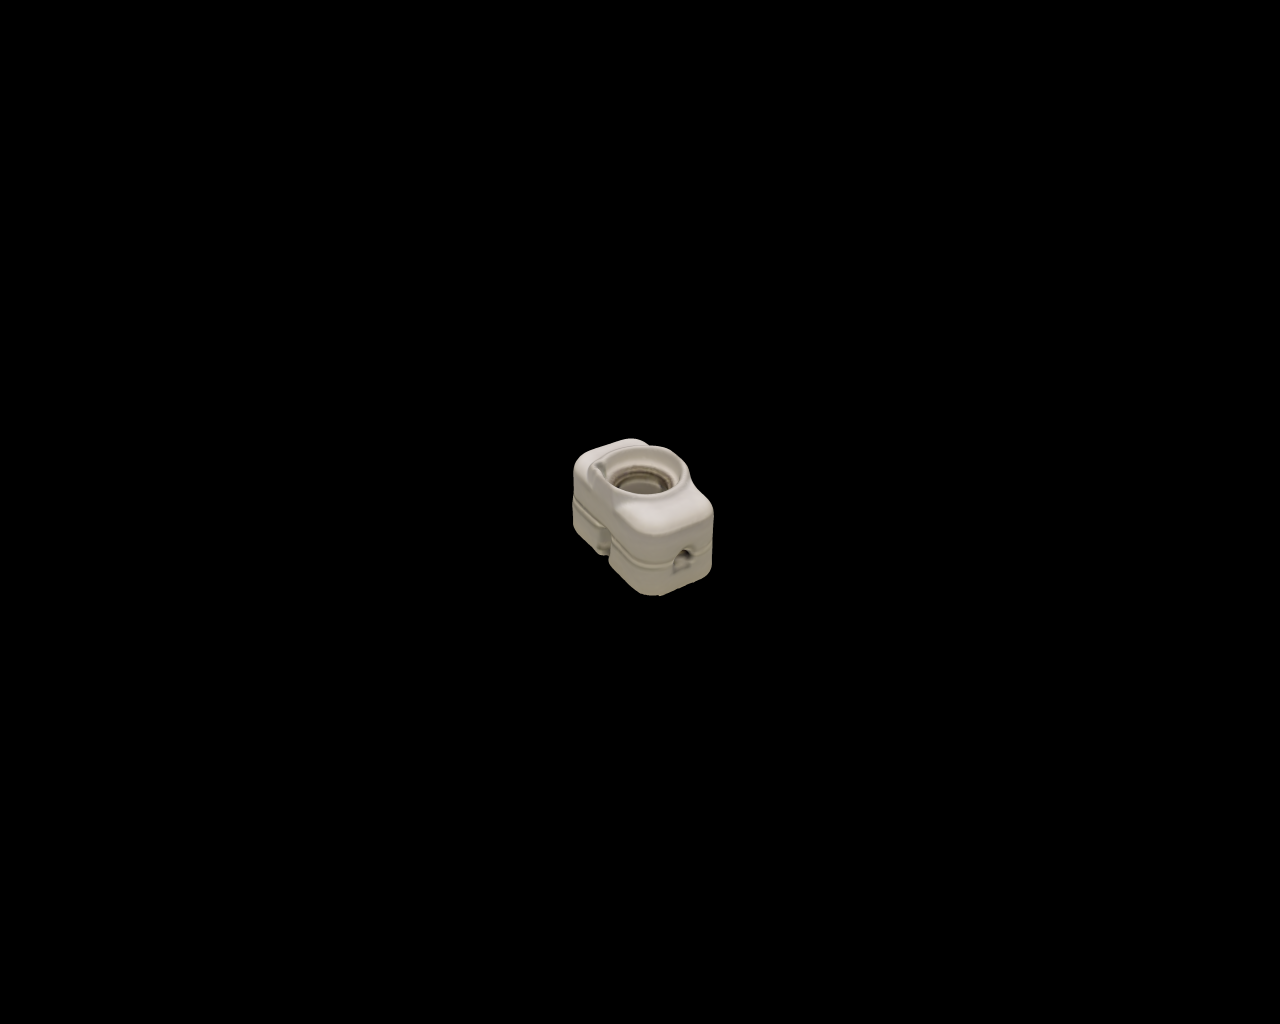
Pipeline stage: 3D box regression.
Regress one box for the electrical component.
[{"bbox_3d":[0.001,-0.003,0.650,0.054,0.059,0.095,-20,41,-25],"label":"electrical component"}]
